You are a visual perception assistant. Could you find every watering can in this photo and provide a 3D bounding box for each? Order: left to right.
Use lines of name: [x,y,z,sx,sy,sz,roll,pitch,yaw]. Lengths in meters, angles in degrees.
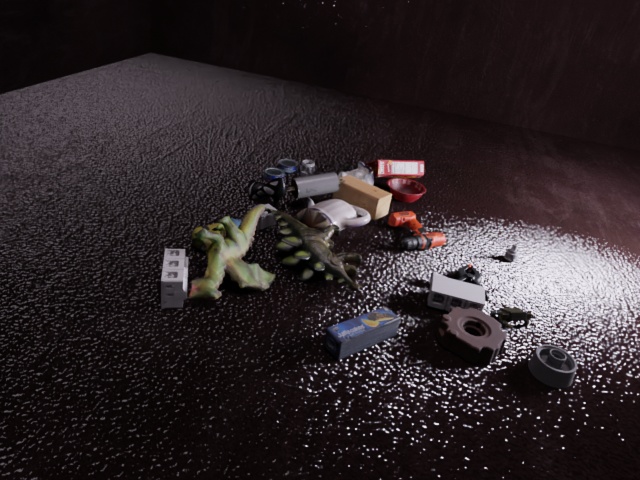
watering can: [0.005,-0.090,1.797,0.349,0.102,0.227,16,27,39]

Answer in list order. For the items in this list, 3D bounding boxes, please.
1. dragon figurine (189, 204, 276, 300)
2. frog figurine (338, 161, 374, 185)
dragon figurine: [-0.224,0.044,1.465,0.244,0.120,0.416,52,43,5]
frog figurine: [0.136,-0.238,2.106,0.160,0.120,0.140,-36,50,-4]
